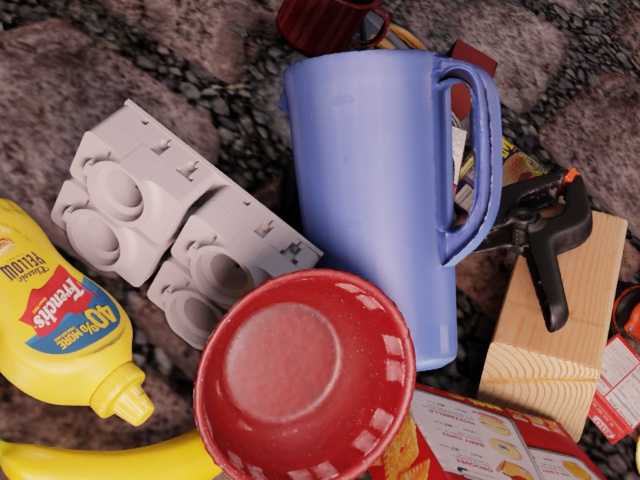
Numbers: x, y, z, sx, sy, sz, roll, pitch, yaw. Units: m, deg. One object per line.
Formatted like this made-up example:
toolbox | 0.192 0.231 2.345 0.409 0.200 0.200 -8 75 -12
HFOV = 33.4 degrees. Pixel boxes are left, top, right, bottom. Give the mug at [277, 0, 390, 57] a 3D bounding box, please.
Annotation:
mug | 0.017 -0.240 1.116 0.117 0.082 0.093 24 43 -13

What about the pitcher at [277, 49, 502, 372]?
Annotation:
pitcher | 0.053 -0.022 0.821 0.145 0.149 0.243 -4 88 -13

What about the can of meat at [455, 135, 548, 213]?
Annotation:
can of meat | 0.180 -0.056 1.076 0.084 0.058 0.102 40 42 2

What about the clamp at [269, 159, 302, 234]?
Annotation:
clamp | -0.006 0.001 0.918 0.120 0.039 0.171 31 39 3

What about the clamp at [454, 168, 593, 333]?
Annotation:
clamp | 0.164 -0.007 0.922 0.165 0.036 0.209 17 40 24

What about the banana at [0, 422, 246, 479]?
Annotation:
banana | -0.124 0.145 0.712 0.197 0.037 0.070 4 51 -31

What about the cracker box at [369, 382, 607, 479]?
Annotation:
cracker box | 0.131 0.188 0.748 0.164 0.072 0.214 18 15 -18

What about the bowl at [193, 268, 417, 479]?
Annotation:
bowl | -0.017 0.093 0.737 0.161 0.162 0.055 11 6 -24

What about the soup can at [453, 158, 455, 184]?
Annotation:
soup can | 0.059 -0.058 0.937 0.102 0.069 0.068 14 46 -14

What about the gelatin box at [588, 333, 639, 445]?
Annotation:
gelatin box | 0.271 0.136 0.980 0.089 0.030 0.073 -27 71 -44

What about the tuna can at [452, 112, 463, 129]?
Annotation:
tuna can | 0.103 -0.113 1.093 0.086 0.034 0.086 18 45 -19

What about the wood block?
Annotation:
wood block | 0.207 0.063 0.940 0.091 0.090 0.205 15 40 13

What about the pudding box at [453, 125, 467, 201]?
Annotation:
pudding box | 0.086 -0.067 1.013 0.090 0.039 0.113 20 64 -15

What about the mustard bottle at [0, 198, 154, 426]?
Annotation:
mustard bottle | -0.186 0.056 0.729 0.192 0.058 0.096 42 36 11

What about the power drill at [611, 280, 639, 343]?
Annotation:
power drill | 0.352 0.113 0.998 0.187 0.057 0.184 38 5 -10

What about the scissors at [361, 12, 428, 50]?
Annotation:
scissors | 0.039 -0.247 1.187 0.202 0.016 0.096 38 42 3

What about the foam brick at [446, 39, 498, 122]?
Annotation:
foam brick | 0.142 -0.162 1.131 0.051 0.078 0.053 32 42 -6
